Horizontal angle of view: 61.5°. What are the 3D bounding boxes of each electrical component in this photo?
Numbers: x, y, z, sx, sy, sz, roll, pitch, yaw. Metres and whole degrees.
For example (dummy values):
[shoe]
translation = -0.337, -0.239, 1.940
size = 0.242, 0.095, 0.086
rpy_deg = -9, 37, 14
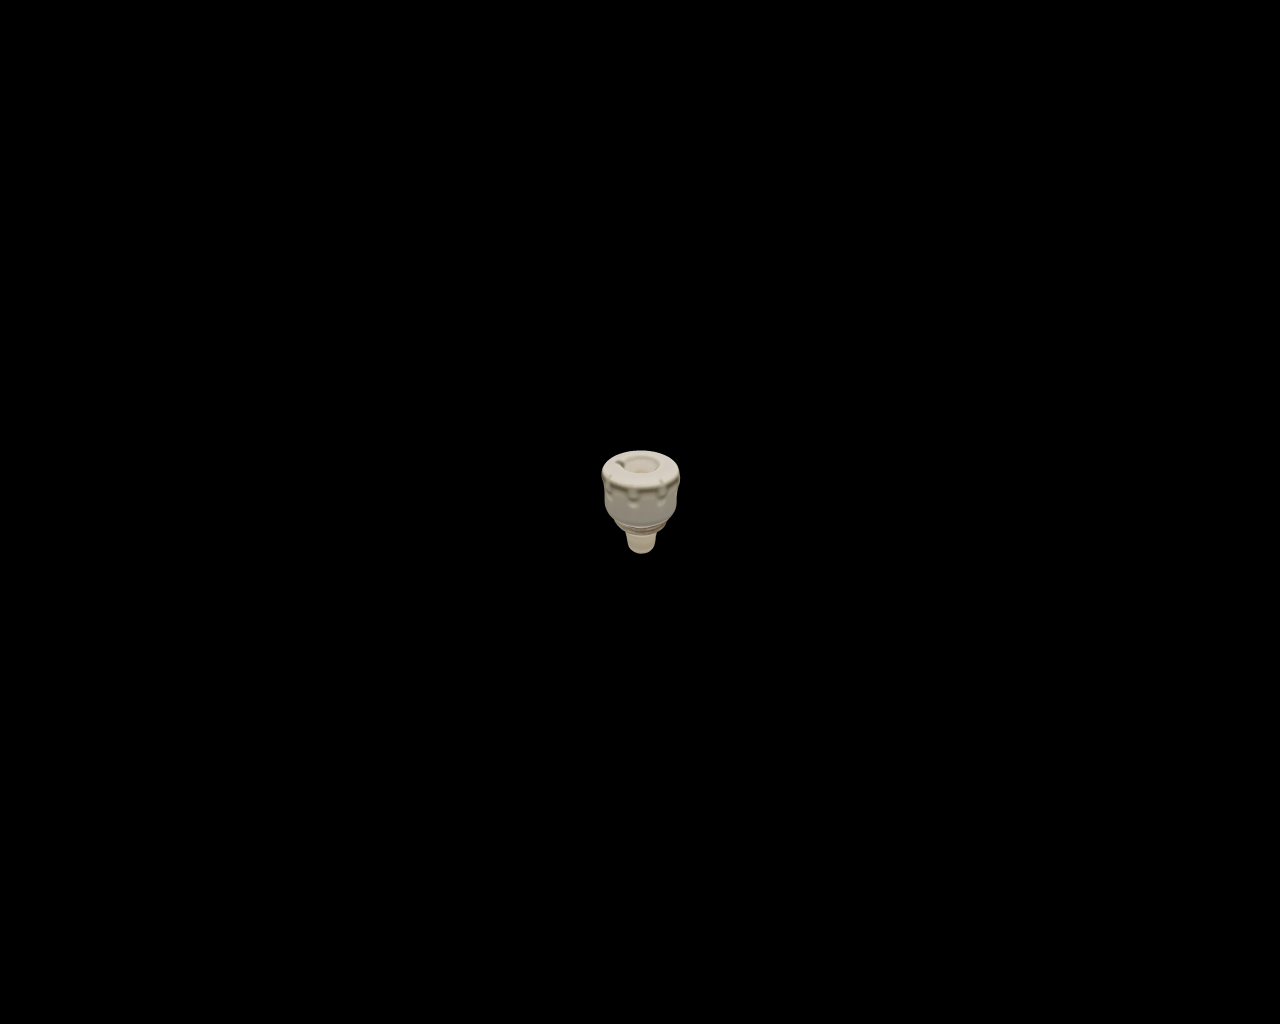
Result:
[electrical component]
translation = 0.001, -0.003, 0.650
size = 0.048, 0.062, 0.048
rpy_deg = 0, 30, 0
